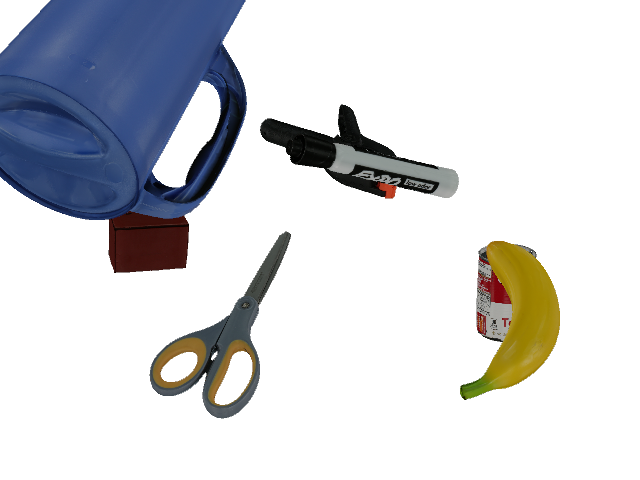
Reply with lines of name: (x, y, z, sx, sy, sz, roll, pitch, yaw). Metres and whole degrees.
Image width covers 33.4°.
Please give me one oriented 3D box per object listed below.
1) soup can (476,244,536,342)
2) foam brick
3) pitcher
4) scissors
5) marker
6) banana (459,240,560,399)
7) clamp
soup can: (0.222, 0.063, 1.279, 0.068, 0.102, 0.068, -1, 19, 0)
foam brick: (-0.182, -0.002, 1.125, 0.078, 0.051, 0.053, -4, 23, -17)
pitcher: (-0.132, -0.136, 0.778, 0.145, 0.242, 0.149, 5, -41, 27)
scissors: (-0.081, 0.062, 0.874, 0.096, 0.016, 0.201, -1, 42, 7)
marker: (0.033, -0.046, 0.653, 0.120, 0.020, 0.020, 11, -6, -31)
banana: (0.158, 0.055, 0.859, 0.070, 0.037, 0.197, 4, 34, 14)
clamp: (0.016, -0.096, 1.134, 0.120, 0.039, 0.172, -15, 36, -23)
